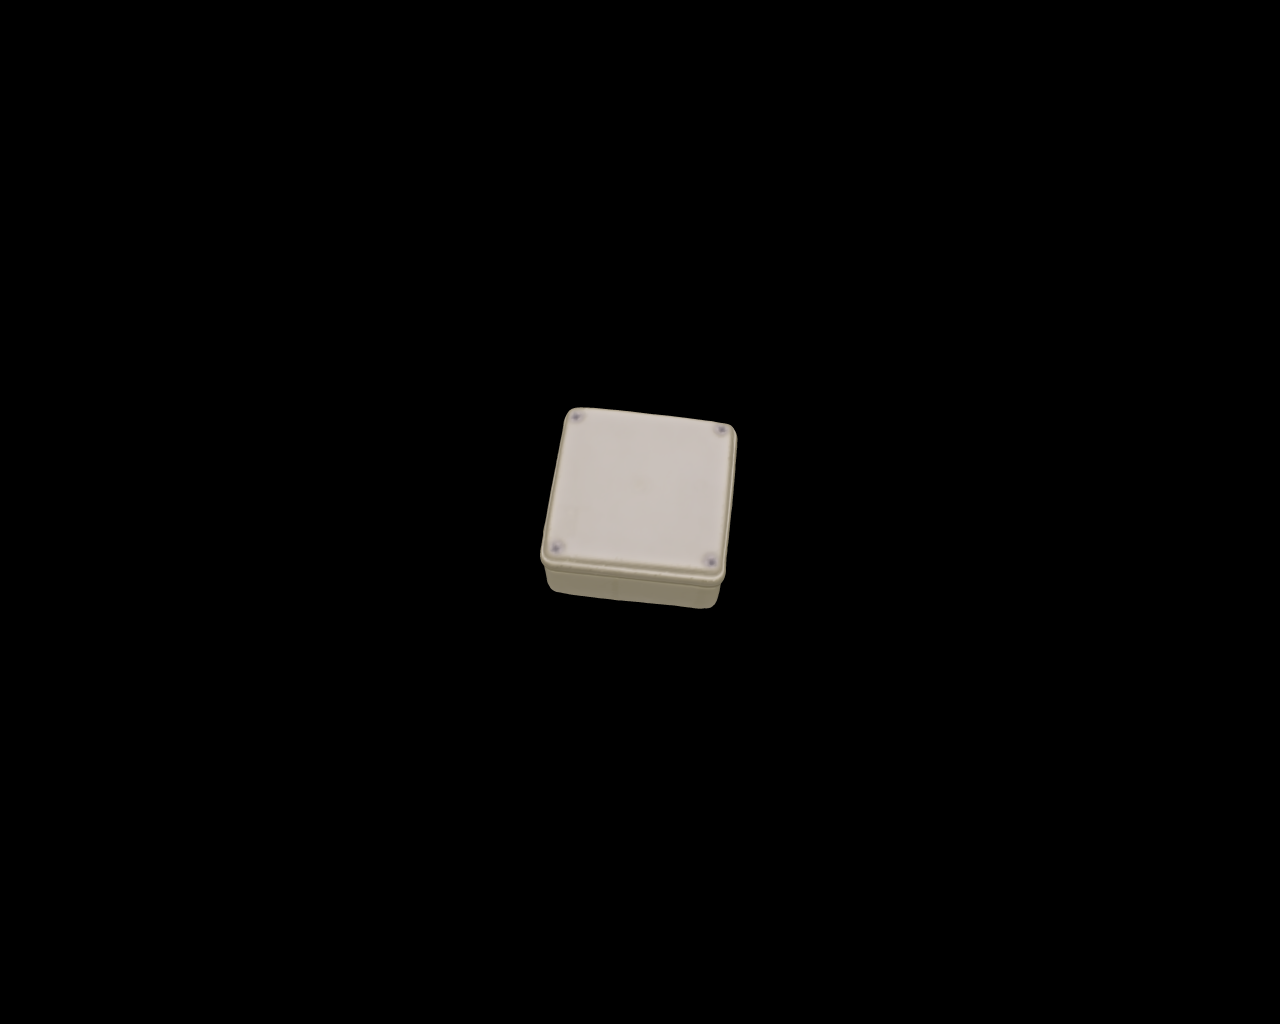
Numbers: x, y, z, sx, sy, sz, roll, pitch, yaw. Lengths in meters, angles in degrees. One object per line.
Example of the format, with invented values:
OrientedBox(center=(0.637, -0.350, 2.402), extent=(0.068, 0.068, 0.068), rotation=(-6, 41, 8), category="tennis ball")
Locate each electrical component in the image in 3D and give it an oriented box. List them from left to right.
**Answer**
OrientedBox(center=(0.001, -0.003, 0.650), extent=(0.109, 0.109, 0.056), rotation=(6, -27, 3), category="electrical component")
